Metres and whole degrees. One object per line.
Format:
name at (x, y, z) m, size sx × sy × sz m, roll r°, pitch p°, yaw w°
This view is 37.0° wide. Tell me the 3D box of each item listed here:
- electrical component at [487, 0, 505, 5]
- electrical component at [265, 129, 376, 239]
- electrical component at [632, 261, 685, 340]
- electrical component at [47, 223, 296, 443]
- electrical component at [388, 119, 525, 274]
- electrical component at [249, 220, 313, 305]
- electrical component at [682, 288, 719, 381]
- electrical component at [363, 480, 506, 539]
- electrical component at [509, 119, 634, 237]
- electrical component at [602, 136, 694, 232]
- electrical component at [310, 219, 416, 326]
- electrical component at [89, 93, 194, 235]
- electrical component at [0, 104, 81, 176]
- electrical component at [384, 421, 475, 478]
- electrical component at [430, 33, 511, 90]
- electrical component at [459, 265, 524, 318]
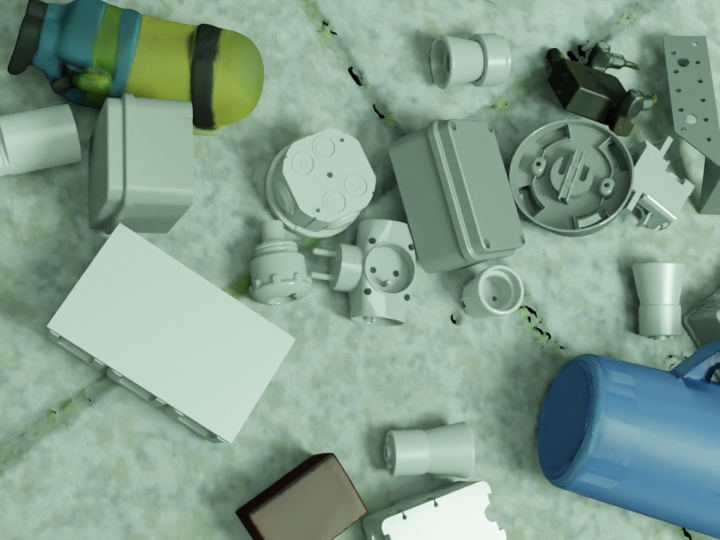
electrical component at (0.108, -0.274, 0.915) m, size 0.096 × 0.061 × 0.061 m, roll 17°, pitch 75°, yaw -14°
electrical component at (-0.030, -0.068, 0.838) m, size 0.080 × 0.051 × 0.080 m, roll 3°, pitch 79°, yaw -17°
electrical component at (0.256, 0.027, 0.918) m, size 0.044 × 0.044 × 0.065 m, roll 2°, pitch 84°, yaw -17°
electrical component at (-0.137, 0.049, 0.776) m, size 0.150 × 0.062 × 0.089 m, roll 34°, pitch 72°, yaw -9°
electrical component at (0.078, -0.059, 0.851) m, size 0.078 × 0.057 × 0.113 m, roll -8°, pitch 81°, yaw -54°
electrical component at (-0.063, -0.006, 0.821) m, size 0.048 × 0.048 × 0.062 m, roll -4°, pitch 74°, yaw -18°
electrical component at (0.345, 0.053, 0.937) m, size 0.100 × 0.048 × 0.099 m, roll -34°, pitch 92°, yaw -20°
electrical component at (0.054, 0.196, 0.813) m, size 0.089 × 0.056 × 0.050 m, roll -17°, pitch 85°, yaw -20°
electrical component at (0.174, -0.074, 0.884) m, size 0.099 × 0.064 × 0.099 m, roll -2°, pitch 81°, yaw 14°
electrical component at (0.250, -0.071, 0.934) m, size 0.064 × 0.042 × 0.081 m, roll 37°, pitch 72°, yaw -10°
electrical component at (0.000, 0.000, 0.839) m, size 0.079 × 0.044 × 0.077 m, roll 9°, pitch 78°, yaw -16°
electrical component at (-0.158, -0.072, 0.765) m, size 0.057 × 0.113 × 0.078 m, roll 1°, pitch 80°, yaw -21°
electrical component at (-0.247, -0.091, 0.777) m, size 0.081 × 0.043 × 0.043 m, roll -14°, pitch 85°, yaw -19°
electrical component at (0.051, 0.140, 0.832) m, size 0.065 × 0.044 × 0.044 m, roll 0°, pitch 80°, yaw -13°
electrical component at (0.093, -0.175, 0.901) m, size 0.055 × 0.045 × 0.045 m, roll -7°, pitch 82°, yaw -19°
electrical component at (0.105, 0.019, 0.867) m, size 0.040 × 0.046 × 0.040 m, roll 3°, pitch 79°, yaw -17°
